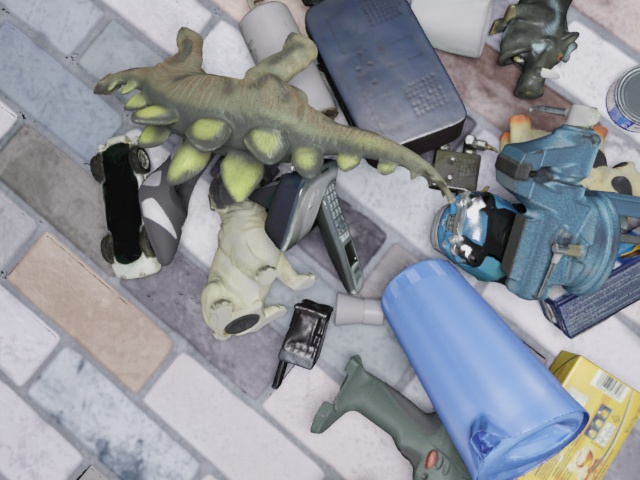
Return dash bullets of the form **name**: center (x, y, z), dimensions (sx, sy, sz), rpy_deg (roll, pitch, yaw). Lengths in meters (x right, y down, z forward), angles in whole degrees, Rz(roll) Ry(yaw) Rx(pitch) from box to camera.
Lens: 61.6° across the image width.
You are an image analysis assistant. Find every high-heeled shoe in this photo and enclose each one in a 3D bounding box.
- **high-heeled shoe**: center (-0.158, -0.092, 0.718), dimensions (0.145, 0.086, 0.248), rpy_deg (-10, 73, 10)

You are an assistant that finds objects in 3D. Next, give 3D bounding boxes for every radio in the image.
- **radio**: center (0.078, -0.213, 0.687), dimensions (0.131, 0.073, 0.229), rpy_deg (-25, 77, 2)

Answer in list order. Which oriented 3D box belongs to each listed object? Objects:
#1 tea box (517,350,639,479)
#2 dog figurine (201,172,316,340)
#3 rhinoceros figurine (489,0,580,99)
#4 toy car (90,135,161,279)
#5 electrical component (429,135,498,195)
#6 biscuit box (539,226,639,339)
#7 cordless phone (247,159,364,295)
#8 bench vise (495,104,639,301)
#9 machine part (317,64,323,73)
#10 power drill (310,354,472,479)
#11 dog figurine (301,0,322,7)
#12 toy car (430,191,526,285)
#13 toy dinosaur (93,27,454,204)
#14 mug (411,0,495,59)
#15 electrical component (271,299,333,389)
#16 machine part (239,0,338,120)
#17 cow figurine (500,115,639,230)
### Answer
- **tea box**: center (0.307, 0.234, 0.664), dimensions (0.098, 0.068, 0.169), rpy_deg (34, 89, 7)
- **dog figurine**: center (-0.117, 0.015, 0.717), dimensions (0.172, 0.121, 0.191), rpy_deg (-39, 59, 12)
- **rhinoceros figurine**: center (0.293, -0.283, 0.721), dimensions (0.112, 0.073, 0.190), rpy_deg (19, 84, -5)
- **toy car**: center (-0.265, -0.047, 0.742), dimensions (0.074, 0.056, 0.201), rpy_deg (-11, 82, 9)
- **electrical component**: center (0.189, -0.094, 0.718), dimensions (0.078, 0.045, 0.102), rpy_deg (16, 85, 4)
- **biscuit box**: center (0.376, 0.041, 0.673), dimensions (0.203, 0.059, 0.062), rpy_deg (-29, 113, 1)
- **cordless phone**: center (-0.001, -0.002, 0.668), dimensions (0.089, 0.146, 0.184), rpy_deg (-19, 100, 23)
- **bench vise**: center (0.310, -0.031, 0.596), dimensions (0.241, 0.129, 0.223), rpy_deg (9, 97, -5)
- **machine part**: center (0.068, -0.228, 0.746), dimensions (0.139, 0.039, 0.084), rpy_deg (34, 79, 9)
- **power drill**: center (0.094, 0.243, 0.638), dimensions (0.207, 0.085, 0.232), rpy_deg (22, 56, 19)
- **dog figurine**: center (-0.039, -0.399, 0.735), dimensions (0.219, 0.108, 0.191), rpy_deg (10, 56, -11)
- **toy car**: center (0.193, -0.003, 0.675), dimensions (0.161, 0.103, 0.109), rpy_deg (15, 84, -39)
- **toy dinosaur**: center (-0.075, -0.135, 0.601), dimensions (0.472, 0.104, 0.198), rpy_deg (12, 54, 19)
- **mug**: center (0.176, -0.308, 0.725), dimensions (0.107, 0.080, 0.109), rpy_deg (13, 88, 14)
- **electrical component**: center (-0.024, 0.139, 0.693), dimensions (0.048, 0.075, 0.119), rpy_deg (16, 89, 8)
- **machine part**: center (-0.044, -0.231, 0.733), dimensions (0.079, 0.079, 0.243), rpy_deg (-25, 84, 1)
- **cow figurine**: center (0.327, -0.078, 0.688), dimensions (0.195, 0.085, 0.127), rpy_deg (11, 79, 3)
